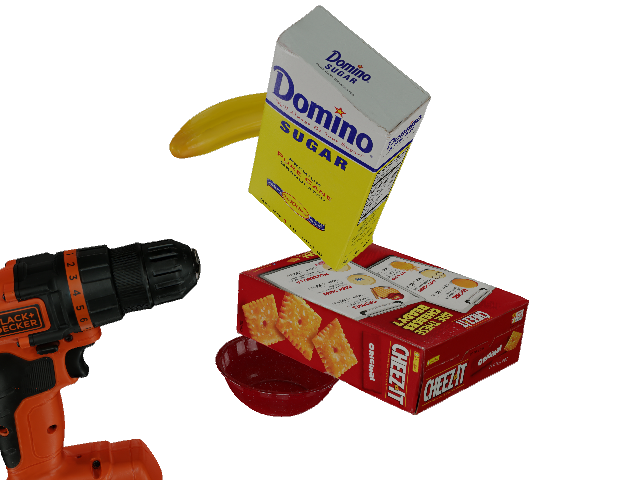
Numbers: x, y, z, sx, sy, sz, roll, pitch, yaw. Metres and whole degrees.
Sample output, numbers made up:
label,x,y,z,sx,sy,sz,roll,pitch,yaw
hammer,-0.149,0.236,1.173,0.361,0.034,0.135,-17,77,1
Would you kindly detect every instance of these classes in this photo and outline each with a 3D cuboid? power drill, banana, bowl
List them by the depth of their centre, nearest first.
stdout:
label,x,y,z,sx,sy,sz,roll,pitch,yaw
power drill,-0.158,0.093,0.707,0.184,0.188,0.057,-11,25,-7
banana,-0.039,-0.102,0.944,0.197,0.069,0.037,-1,-42,-19
bowl,-0.051,0.173,1.335,0.162,0.055,0.162,3,22,-2

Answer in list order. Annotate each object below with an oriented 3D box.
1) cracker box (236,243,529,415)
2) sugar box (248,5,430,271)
label,x,y,z,sx,sy,sz,roll,pitch,yaw
cracker box,0.054,0.071,0.977,0.214,0.072,0.163,21,26,38
sugar box,0.005,-0.059,0.692,0.048,0.093,0.176,-42,-15,-24
